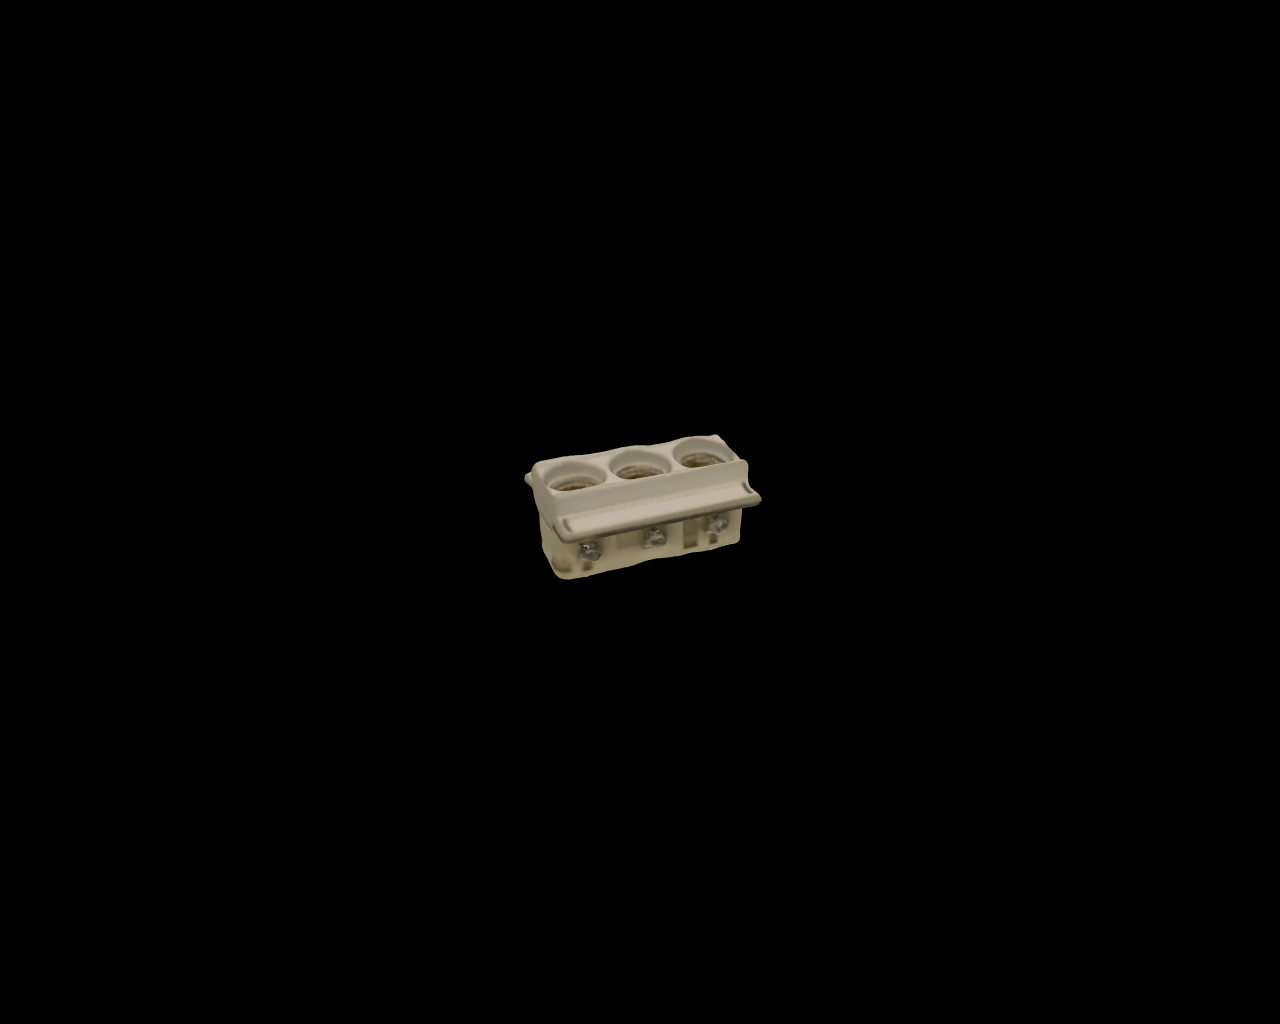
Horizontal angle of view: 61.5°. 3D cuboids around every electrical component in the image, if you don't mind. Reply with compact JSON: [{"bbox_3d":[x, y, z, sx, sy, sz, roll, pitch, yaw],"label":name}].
[{"bbox_3d":[0.001,-0.003,0.650,0.121,0.063,0.079,-11,32,-18],"label":"electrical component"}]
